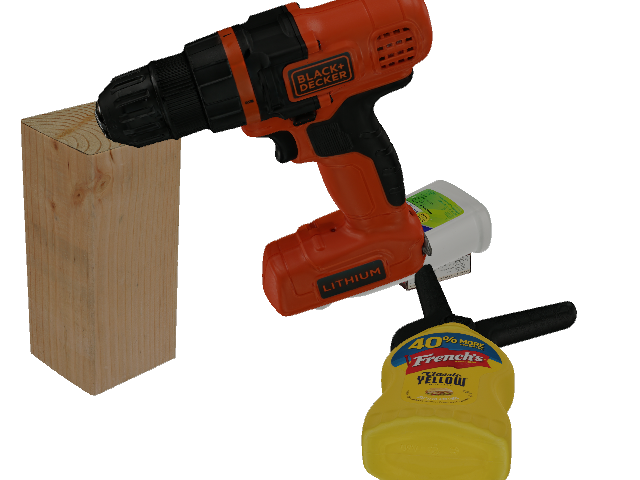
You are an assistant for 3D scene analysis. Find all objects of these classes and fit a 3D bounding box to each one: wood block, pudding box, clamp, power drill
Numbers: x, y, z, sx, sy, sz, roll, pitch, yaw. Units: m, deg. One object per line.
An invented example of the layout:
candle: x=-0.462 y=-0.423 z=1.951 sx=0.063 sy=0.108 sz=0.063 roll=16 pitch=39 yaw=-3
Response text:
wood block: x=-0.174 y=0.004 z=0.849 sx=0.090 sy=0.206 sz=0.090 roll=25 pitch=33 yaw=35
pudding box: x=0.155 y=0.031 z=1.590 sx=0.113 sy=0.039 sz=0.090 roll=-17 pitch=25 yaw=-20
clamp: x=0.118 y=0.084 z=0.978 sx=0.165 sy=0.036 sz=0.209 roll=18 pitch=32 yaw=33
power drill: x=-0.017 y=-0.042 z=0.611 sx=0.184 sy=0.187 sz=0.057 roll=-17 pitch=43 yaw=-2

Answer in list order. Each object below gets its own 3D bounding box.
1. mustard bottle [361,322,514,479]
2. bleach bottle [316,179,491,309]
mustard bottle: x=0.090 y=0.107 z=0.763 sx=0.096 sy=0.058 sz=0.191 roll=0 pitch=19 yaw=12
bleach bottle: x=0.064 y=0.017 z=1.186 sx=0.250 sy=0.068 sz=0.103 roll=-26 pitch=42 yaw=-24
